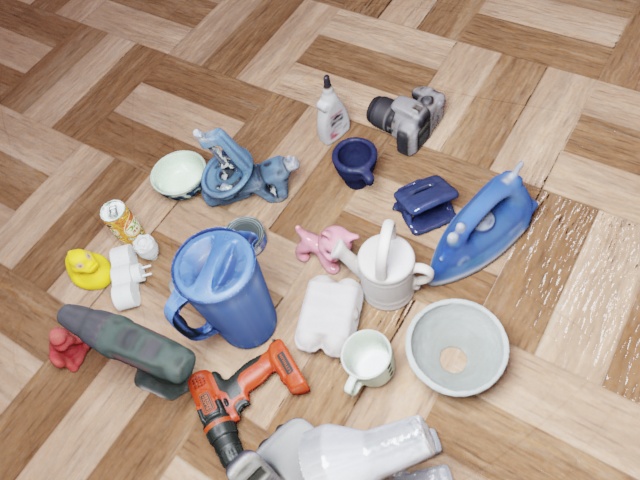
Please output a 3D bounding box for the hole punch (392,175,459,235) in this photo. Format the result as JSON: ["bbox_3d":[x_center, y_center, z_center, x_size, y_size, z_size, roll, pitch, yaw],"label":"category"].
[{"bbox_3d":[0.202,-0.079,1.111,0.108,0.091,0.101,-23,58,-6],"label":"hole punch"}]

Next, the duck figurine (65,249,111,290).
[{"bbox_3d":[-0.471,0.048,1.139,0.104,0.086,0.077,22,65,21],"label":"duck figurine"}]

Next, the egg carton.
[{"bbox_3d":[0.018,0.135,1.021,0.107,0.069,0.150,6,60,12],"label":"egg carton"}]

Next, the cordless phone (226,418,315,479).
[{"bbox_3d":[-0.063,0.326,0.848,0.094,0.185,0.148,35,70,26],"label":"cordless phone"}]

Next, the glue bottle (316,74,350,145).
[{"bbox_3d":[0.022,-0.282,1.214,0.037,0.173,0.078,37,71,27],"label":"glue bottle"}]

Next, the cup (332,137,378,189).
[{"bbox_3d":[0.080,-0.138,1.164,0.092,0.095,0.117,-26,59,-8],"label":"cup"}]

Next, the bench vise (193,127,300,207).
[{"bbox_3d":[-0.156,-0.161,1.139,0.207,0.220,0.121,-24,58,-6],"label":"bench vise"}]

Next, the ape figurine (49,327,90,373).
[{"bbox_3d":[-0.465,0.190,1.048,0.078,0.092,0.076,-26,58,-7],"label":"ape figurine"}]

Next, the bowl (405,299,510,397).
[{"bbox_3d":[0.225,0.187,0.955,0.167,0.075,0.167,-4,58,6],"label":"bowl"}]

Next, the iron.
[{"bbox_3d":[0.287,-0.031,1.039,0.259,0.142,0.118,-42,62,-17],"label":"iron"}]

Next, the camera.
[{"bbox_3d":[0.179,-0.276,1.230,0.136,0.101,0.143,29,67,24],"label":"camera"}]

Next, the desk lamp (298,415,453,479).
[{"bbox_3d":[0.085,0.315,0.816,0.203,0.214,0.117,-17,58,-2],"label":"desk lamp"}]

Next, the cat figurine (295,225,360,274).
[{"bbox_3d":[0.010,0.004,1.074,0.127,0.118,0.067,20,64,20],"label":"cat figurine"}]

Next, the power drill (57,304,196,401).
[{"bbox_3d":[-0.301,0.191,0.953,0.229,0.209,0.076,15,62,17],"label":"power drill"}]

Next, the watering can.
[{"bbox_3d":[0.107,0.039,0.992,0.172,0.194,0.101,-8,58,4],"label":"watering can"}]
